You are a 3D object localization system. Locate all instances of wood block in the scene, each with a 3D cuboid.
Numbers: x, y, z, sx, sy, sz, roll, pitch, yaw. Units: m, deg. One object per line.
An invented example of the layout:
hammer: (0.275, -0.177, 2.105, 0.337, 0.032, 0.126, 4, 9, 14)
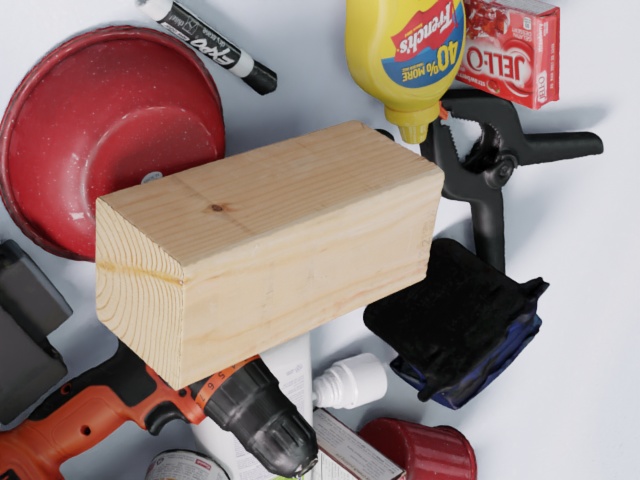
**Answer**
wood block: (-0.029, 0.001, 0.673, 0.205, 0.091, 0.090, -21, 131, -37)

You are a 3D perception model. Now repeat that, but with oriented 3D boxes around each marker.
marker: (-0.070, -0.127, 0.692, 0.121, 0.020, 0.020, 30, 93, -44)

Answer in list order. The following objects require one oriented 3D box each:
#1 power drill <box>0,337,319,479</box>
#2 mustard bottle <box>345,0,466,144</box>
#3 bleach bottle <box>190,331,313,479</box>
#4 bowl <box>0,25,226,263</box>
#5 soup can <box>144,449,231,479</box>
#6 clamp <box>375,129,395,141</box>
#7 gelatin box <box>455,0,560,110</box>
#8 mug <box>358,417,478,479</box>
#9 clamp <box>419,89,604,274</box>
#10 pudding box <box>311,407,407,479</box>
power drill: (-0.117, 0.129, 0.700, 0.187, 0.184, 0.057, -42, 161, -5)
mustard bottle: (0.060, -0.155, 0.752, 0.096, 0.058, 0.191, -29, 129, -29)
bleach bottle: (-0.055, 0.168, 0.836, 0.102, 0.068, 0.251, -16, 126, -23)
bowl: (-0.118, -0.049, 0.673, 0.161, 0.055, 0.162, -18, 124, -30)
soup can: (-0.108, 0.209, 0.763, 0.102, 0.068, 0.068, -71, 156, -52)
clamp: (-0.005, 0.001, 0.800, 0.171, 0.039, 0.120, -29, 123, -19)
gelatin box: (0.139, -0.145, 0.797, 0.030, 0.089, 0.073, -24, 126, -27)
mug: (0.070, 0.210, 0.946, 0.081, 0.093, 0.117, 21, 125, -38)
clamp: (0.139, -0.053, 0.884, 0.209, 0.036, 0.164, 26, 96, -41)
pudding box: (0.024, 0.203, 0.879, 0.039, 0.114, 0.090, -26, 128, -33)
